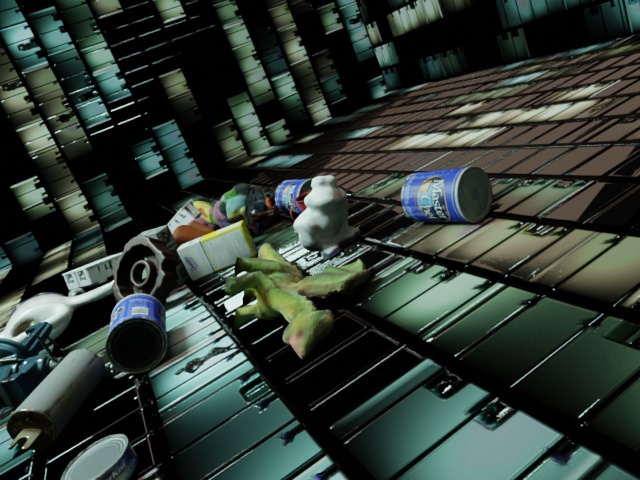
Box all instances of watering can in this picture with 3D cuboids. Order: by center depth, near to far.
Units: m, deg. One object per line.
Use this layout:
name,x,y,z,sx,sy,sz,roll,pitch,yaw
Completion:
watering can,-0.669,0.184,1.307,0.351,0.103,0.225,-31,18,-24

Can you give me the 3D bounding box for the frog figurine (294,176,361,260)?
frog figurine,0.003,-0.055,1.100,0.138,0.158,0.123,-28,15,-16

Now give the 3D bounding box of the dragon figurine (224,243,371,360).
dragon figurine,-0.031,0.074,0.918,0.242,0.120,0.417,-2,22,7
